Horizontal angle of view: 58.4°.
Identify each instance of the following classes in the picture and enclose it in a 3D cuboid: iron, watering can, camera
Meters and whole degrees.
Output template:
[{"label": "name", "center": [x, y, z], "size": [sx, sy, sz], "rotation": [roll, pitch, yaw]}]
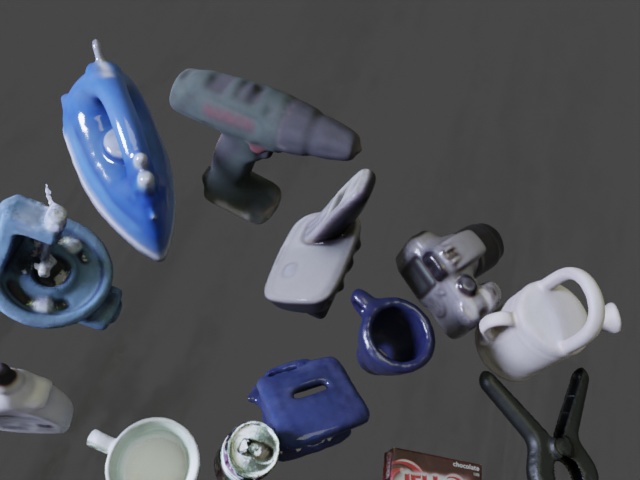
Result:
[{"label": "iron", "center": [-0.236, -0.112, 0.704], "size": [0.119, 0.141, 0.258], "rotation": [-19, 69, -25]}, {"label": "watering can", "center": [0.290, 0.100, 0.717], "size": [0.173, 0.194, 0.101], "rotation": [-18, 68, -25]}, {"label": "camera", "center": [0.200, 0.037, 0.780], "size": [0.137, 0.100, 0.143], "rotation": [-26, 72, -28]}]

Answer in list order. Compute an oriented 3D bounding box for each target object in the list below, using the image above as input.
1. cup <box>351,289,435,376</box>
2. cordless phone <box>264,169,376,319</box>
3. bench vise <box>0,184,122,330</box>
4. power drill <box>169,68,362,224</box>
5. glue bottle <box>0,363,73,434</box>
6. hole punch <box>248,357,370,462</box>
[{"label": "cup", "center": [0.071, 0.119, 0.697], "size": [0.117, 0.095, 0.092], "rotation": [46, 59, 11]}, {"label": "cordless phone", "center": [0.006, 0.002, 0.689], "size": [0.094, 0.185, 0.148], "rotation": [23, 57, -4]}, {"label": "bench vise", "center": [-0.306, 0.022, 0.560], "size": [0.208, 0.219, 0.121], "rotation": [1, 61, -17]}, {"label": "power drill", "center": [-0.077, -0.111, 0.714], "size": [0.229, 0.208, 0.076], "rotation": [26, 57, -1]}, {"label": "glue bottle", "center": [-0.277, 0.144, 0.528], "size": [0.078, 0.173, 0.037], "rotation": [9, 59, -12]}, {"label": "hole punch", "center": [-0.014, 0.181, 0.638], "size": [0.109, 0.091, 0.101], "rotation": [-13, 66, -23]}]
